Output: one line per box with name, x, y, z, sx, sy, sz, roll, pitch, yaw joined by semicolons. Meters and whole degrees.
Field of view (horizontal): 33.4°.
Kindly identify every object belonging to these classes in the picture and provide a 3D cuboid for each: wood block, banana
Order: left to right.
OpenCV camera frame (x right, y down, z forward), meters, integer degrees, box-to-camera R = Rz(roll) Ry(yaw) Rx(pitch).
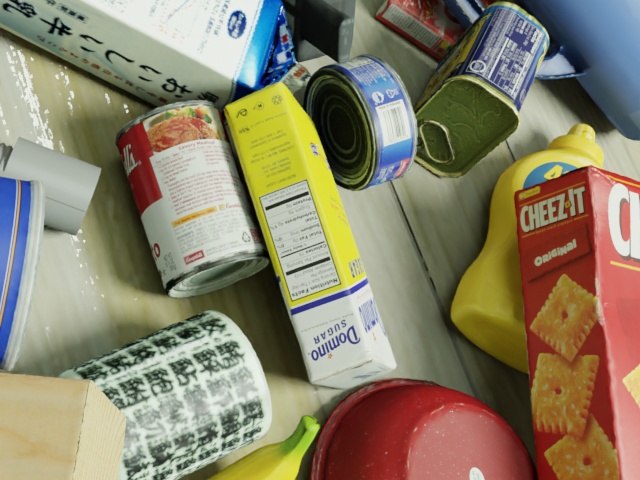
wood block;-0.202;0.107;0.480;0.206;0.091;0.090;4;69;2
banana;-0.087;0.155;0.571;0.197;0.069;0.037;-26;43;-23

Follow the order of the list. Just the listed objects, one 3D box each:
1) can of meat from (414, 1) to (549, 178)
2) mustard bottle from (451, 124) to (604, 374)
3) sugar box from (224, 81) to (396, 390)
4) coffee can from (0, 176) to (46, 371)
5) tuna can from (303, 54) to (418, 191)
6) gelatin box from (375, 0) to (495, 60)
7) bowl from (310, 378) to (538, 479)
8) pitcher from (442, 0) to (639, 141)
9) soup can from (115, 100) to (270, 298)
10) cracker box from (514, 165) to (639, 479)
can of meat;0.107;-0.104;0.740;0.057;0.102;0.083;33;58;-8
mustard bottle;0.162;-0.005;0.747;0.096;0.058;0.191;31;60;-12
sugar box;-0.004;0.001;0.651;0.048;0.093;0.176;-23;76;8
coffee can;-0.221;0.008;0.547;0.140;0.103;0.103;10;66;-20
tuna can;0.025;-0.076;0.700;0.033;0.086;0.086;-20;79;-28
gelatin box;0.093;-0.184;0.806;0.073;0.030;0.089;33;60;-9
bowl;0.077;0.150;0.637;0.162;0.055;0.162;14;57;-23
pitcher;0.198;-0.188;0.784;0.242;0.149;0.144;50;38;-15
soup can;-0.076;-0.024;0.645;0.068;0.069;0.102;-14;76;-28
cracker box;0.209;0.075;0.673;0.163;0.072;0.213;12;68;-35
